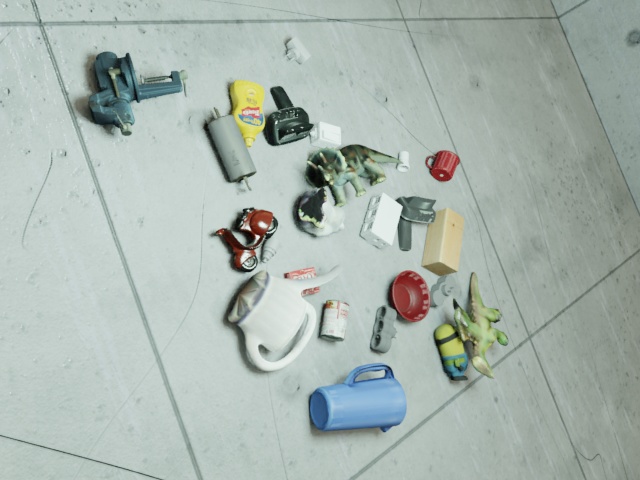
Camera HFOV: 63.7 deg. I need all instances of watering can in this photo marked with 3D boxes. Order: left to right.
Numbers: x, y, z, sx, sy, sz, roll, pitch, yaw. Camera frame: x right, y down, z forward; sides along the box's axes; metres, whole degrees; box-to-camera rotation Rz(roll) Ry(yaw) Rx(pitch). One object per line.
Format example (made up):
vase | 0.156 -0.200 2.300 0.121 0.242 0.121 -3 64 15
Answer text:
watering can | -0.092 0.158 1.328 0.222 0.103 0.353 40 64 -19

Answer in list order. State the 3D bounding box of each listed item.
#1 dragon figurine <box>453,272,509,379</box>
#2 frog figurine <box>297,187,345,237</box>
dragon figurine | 0.505 0.257 1.688 0.240 0.121 0.420 33 40 -45
frog figurine | 0.005 -0.076 1.504 0.158 0.122 0.139 28 44 -68
